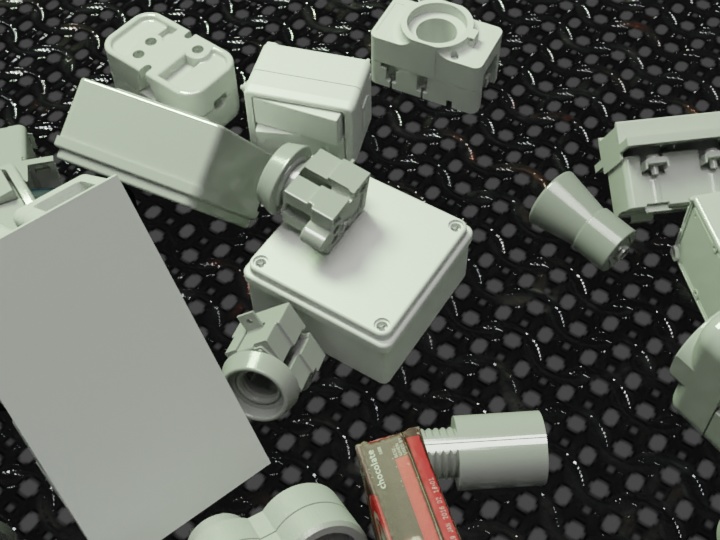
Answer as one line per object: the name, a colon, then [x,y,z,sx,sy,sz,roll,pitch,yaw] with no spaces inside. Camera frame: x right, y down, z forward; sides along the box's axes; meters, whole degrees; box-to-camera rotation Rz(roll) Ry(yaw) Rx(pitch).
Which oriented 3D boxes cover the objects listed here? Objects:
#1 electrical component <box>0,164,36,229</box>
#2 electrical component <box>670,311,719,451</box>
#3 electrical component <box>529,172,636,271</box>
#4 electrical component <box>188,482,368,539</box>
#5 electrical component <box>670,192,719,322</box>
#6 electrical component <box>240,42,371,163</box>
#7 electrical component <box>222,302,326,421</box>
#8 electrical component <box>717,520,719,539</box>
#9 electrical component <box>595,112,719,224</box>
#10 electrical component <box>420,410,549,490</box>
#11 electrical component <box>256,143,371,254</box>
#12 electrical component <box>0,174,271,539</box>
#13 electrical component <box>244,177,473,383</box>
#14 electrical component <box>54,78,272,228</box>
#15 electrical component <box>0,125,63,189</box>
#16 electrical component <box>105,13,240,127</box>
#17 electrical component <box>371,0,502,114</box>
electrical component: [-0.225,-0.010,0.614,0.096,0.061,0.061,-27,58,-18]
electrical component: [0.222,0.060,0.623,0.054,0.095,0.059,-32,59,-20]
electrical component: [0.153,-0.030,0.726,0.044,0.044,0.065,-38,66,-24]
electrical component: [-0.072,0.158,0.585,0.138,0.052,0.074,-24,32,-17]
electrical component: [0.250,0.001,0.687,0.061,0.061,0.096,-10,54,-6]
electrical component: [-0.044,-0.118,0.781,0.096,0.061,0.061,11,55,9]
electrical component: [-0.055,0.057,0.646,0.048,0.066,0.055,-19,27,29]
electrical component: [0.242,0.135,0.578,0.079,0.077,0.043,14,55,10]
electrical component: [0.233,-0.071,0.736,0.121,0.078,0.063,-6,83,-4]
electrical component: [0.065,0.106,0.625,0.081,0.043,0.043,-3,53,-1]
electrical component: [-0.030,-0.048,0.668,0.055,0.048,0.066,30,59,12]
electrical component: [-0.143,0.053,0.587,0.105,0.186,0.060,-33,22,-21]
electrical component: [0.000,0.000,0.696,0.109,0.056,0.108,27,58,19]
electrical component: [-0.127,-0.076,0.718,0.109,0.109,0.056,20,90,15]
electrical component: [-0.253,-0.067,0.760,0.081,0.042,0.063,-10,52,-7]
electrical component: [-0.138,-0.140,0.801,0.095,0.059,0.053,32,60,22]
electrical component: [0.058,-0.167,0.819,0.089,0.055,0.050,21,57,16]
